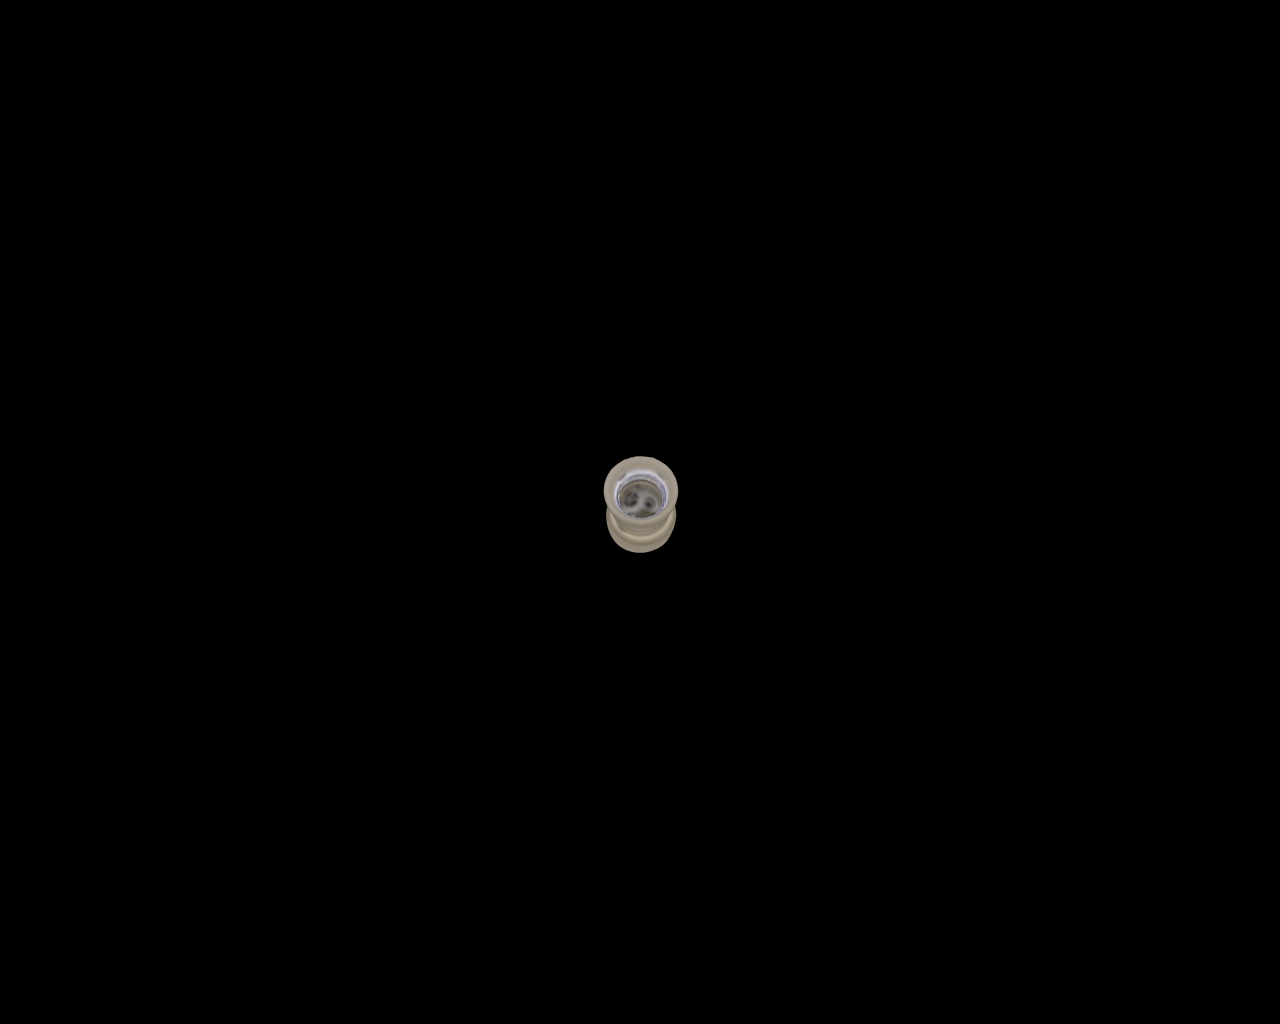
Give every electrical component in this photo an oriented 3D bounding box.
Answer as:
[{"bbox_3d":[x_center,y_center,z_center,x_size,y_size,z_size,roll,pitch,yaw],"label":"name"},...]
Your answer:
[{"bbox_3d":[0.001,-0.003,0.650,0.045,0.045,0.055,0,-24,0],"label":"electrical component"}]
